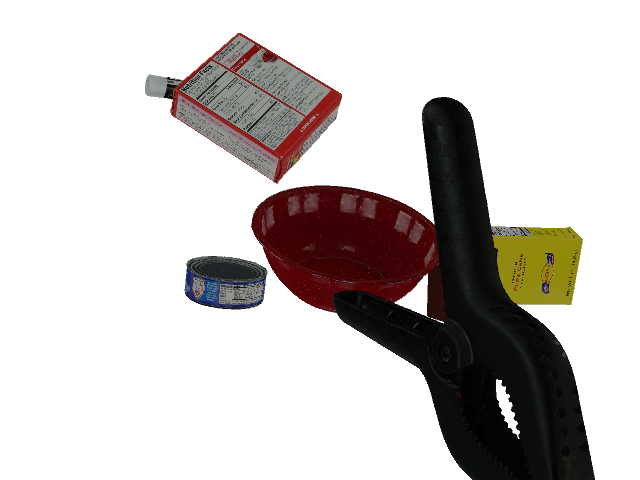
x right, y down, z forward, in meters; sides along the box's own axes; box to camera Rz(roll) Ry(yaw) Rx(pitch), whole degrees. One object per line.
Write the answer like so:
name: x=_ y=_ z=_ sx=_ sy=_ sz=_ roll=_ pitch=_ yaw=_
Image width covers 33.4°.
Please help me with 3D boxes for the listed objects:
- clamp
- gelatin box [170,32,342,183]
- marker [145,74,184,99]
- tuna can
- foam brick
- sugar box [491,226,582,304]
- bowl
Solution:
clamp: x=0.076 y=0.043 z=0.527 sx=0.036 sy=0.165 sz=0.210 roll=-7 pitch=44 yaw=-28
gelatin box: x=-0.043 y=-0.089 z=0.706 sx=0.089 sy=0.073 sz=0.030 roll=32 pitch=-35 yaw=11
marker: x=-0.097 y=-0.131 z=0.963 sx=0.121 sy=0.020 sz=0.020 roll=5 pitch=-2 yaw=-22
tuna can: x=-0.100 y=0.044 z=1.127 sx=0.086 sy=0.034 sz=0.086 roll=7 pitch=14 yaw=-2
foam brick: x=0.145 y=0.044 z=1.098 sx=0.051 sy=0.078 sz=0.053 roll=-14 pitch=20 yaw=-40
sugar box: x=0.226 y=0.031 z=1.313 sx=0.176 sy=0.093 sz=0.048 roll=-1 pitch=21 yaw=-11
bowl: x=0.020 y=0.014 z=0.894 sx=0.162 sy=0.055 sz=0.162 roll=7 pitch=29 yaw=-4
